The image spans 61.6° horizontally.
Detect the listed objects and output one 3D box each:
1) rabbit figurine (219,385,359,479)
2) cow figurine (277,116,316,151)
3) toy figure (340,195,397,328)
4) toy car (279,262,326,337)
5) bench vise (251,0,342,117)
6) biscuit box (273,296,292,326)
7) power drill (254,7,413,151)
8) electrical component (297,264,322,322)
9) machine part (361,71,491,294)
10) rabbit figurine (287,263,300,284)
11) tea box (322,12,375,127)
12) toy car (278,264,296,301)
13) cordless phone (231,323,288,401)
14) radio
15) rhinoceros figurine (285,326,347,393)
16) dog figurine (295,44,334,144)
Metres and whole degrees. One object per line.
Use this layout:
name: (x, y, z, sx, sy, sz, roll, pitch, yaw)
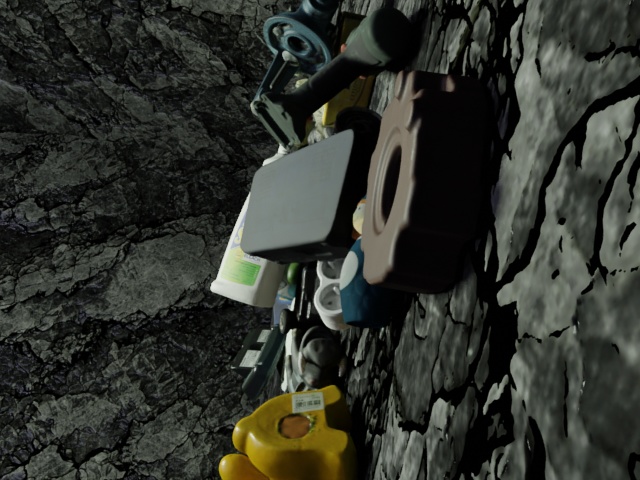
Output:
rabbit figurine: (-0.030, 0.270, 0.600, 0.122, 0.162, 0.173, -118, 18, -60)
cow figurine: (-0.022, -0.202, 1.155, 0.195, 0.086, 0.127, -18, -60, -62)
toy figure: (0.055, 0.009, 0.533, 0.064, 0.057, 0.154, -10, 64, 43)
toy car: (-0.009, 0.064, 0.822, 0.053, 0.089, 0.202, -138, 55, -64)
bench vise: (-0.051, -0.289, 0.867, 0.240, 0.129, 0.224, -63, 20, -17)
biscuit box: (-0.060, 0.120, 1.116, 0.059, 0.063, 0.202, -11, -80, -69)
power drill: (0.018, -0.205, 0.697, 0.086, 0.207, 0.232, 57, 171, -11)
electrical component: (0.011, 0.060, 0.757, 0.048, 0.075, 0.119, -176, 98, -85)
machine part: (0.074, -0.042, 0.426, 0.179, 0.056, 0.179, -171, 89, -84)
rabbit figurine: (-0.002, -0.003, 0.924, 0.170, 0.121, 0.159, 51, -141, -74)
tea box: (0.052, -0.274, 0.875, 0.098, 0.068, 0.169, -92, 14, -59)
toy car: (-0.070, 0.040, 1.010, 0.109, 0.103, 0.161, -24, 78, 46)
cordless phone: (-0.086, 0.271, 1.045, 0.147, 0.089, 0.184, -66, -38, -54)
radio: (-0.011, -0.043, 0.667, 0.230, 0.073, 0.131, -11, 65, 56)
rhinoceros figurine: (-0.011, 0.184, 0.769, 0.190, 0.073, 0.112, 107, 171, -53)
dog figurine: (0.032, -0.258, 0.990, 0.172, 0.121, 0.191, 104, 158, -57)
